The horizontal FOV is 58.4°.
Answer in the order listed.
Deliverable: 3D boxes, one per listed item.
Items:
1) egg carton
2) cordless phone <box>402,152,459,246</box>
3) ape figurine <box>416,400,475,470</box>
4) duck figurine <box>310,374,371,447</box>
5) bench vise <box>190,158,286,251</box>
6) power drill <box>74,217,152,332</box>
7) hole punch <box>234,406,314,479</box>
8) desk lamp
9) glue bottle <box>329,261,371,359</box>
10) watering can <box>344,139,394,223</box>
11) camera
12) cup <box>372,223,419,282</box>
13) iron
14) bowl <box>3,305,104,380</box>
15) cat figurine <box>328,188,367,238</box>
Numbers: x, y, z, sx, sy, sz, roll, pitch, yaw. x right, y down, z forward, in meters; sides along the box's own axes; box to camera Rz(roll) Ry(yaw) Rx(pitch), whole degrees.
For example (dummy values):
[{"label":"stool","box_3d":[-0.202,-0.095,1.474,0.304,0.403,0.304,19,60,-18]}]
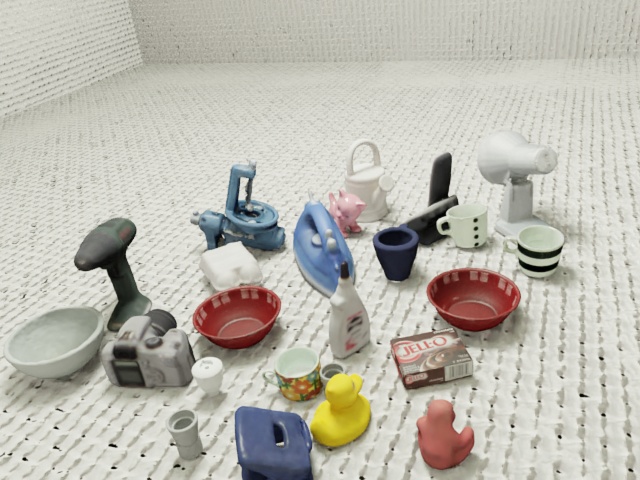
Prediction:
[{"label":"egg carton","box_3d":[-0.184,0.064,1.185,0.107,0.069,0.149,-20,32,-22]},{"label":"cordless phone","box_3d":[0.240,-0.095,1.263,0.148,0.185,0.093,-29,36,-35]},{"label":"ape figurine","box_3d":[0.162,0.250,0.757,0.077,0.092,0.076,19,38,38]},{"label":"duck figurine","box_3d":[0.027,0.234,0.818,0.077,0.086,0.105,20,39,39]},{"label":"bench vise","box_3d":[-0.189,-0.067,1.266,0.207,0.220,0.121,-11,29,-8]},{"label":"power drill","box_3d":[-0.386,0.064,1.083,0.075,0.209,0.229,-7,29,-1]},{"label":"hole punch","box_3d":[-0.061,0.273,0.762,0.101,0.091,0.108,-10,29,-7]},{"label":"desk lamp","box_3d":[0.436,-0.118,1.235,0.118,0.214,0.202,-15,30,-15]},{"label":"glue bottle","box_3d":[0.045,0.110,0.947,0.078,0.173,0.037,-30,36,-35]},{"label":"watering can","box_3d":[0.114,-0.147,1.373,0.172,0.194,0.101,16,36,35]},{"label":"camera","box_3d":[-0.282,0.172,0.979,0.143,0.101,0.137,-1,29,9]},{"label":"cup","box_3d":[0.157,0.027,1.154,0.091,0.095,0.118,6,31,21]},{"label":"iron","box_3d":[0.011,0.004,1.177,0.119,0.142,0.257,-12,29,-10]},{"label":"bowl","box_3d":[-0.456,0.191,1.008,0.167,0.075,0.167,-5,29,3]},{"label":"cat figurine","box_3d":[0.056,-0.073,1.331,0.067,0.118,0.127,-20,32,-23]}]
